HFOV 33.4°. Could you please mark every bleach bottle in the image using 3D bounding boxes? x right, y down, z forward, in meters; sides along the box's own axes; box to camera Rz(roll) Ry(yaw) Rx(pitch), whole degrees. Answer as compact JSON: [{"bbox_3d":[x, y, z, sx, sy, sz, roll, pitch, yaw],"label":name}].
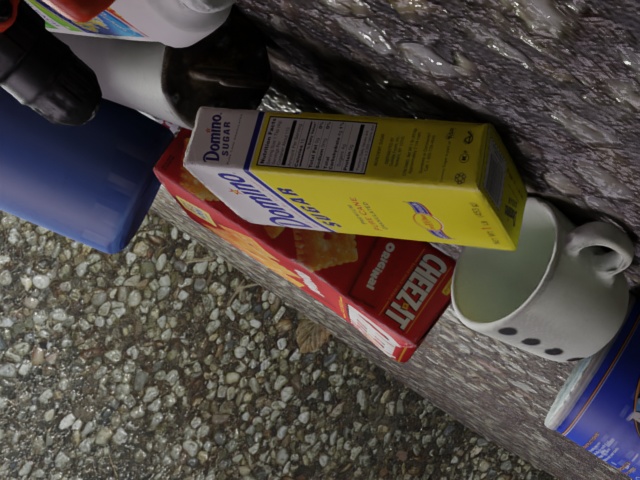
[{"bbox_3d":[-0.130,-0.158,0.608,0.251,0.068,0.102,21,163,50],"label":"bleach bottle"}]

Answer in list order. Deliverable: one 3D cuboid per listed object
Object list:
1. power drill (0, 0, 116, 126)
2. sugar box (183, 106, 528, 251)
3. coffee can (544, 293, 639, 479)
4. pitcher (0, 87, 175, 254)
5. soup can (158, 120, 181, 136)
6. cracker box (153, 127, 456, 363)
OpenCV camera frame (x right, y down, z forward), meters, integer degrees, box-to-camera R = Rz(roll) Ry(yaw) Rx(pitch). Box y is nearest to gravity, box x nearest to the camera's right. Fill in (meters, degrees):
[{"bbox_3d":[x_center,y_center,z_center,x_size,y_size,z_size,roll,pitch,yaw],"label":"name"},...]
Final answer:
[{"bbox_3d":[-0.162,-0.130,0.539,0.184,0.057,0.188,38,158,-25],"label":"power drill"},{"bbox_3d":[0.021,-0.035,0.609,0.176,0.048,0.093,3,160,25],"label":"sugar box"},{"bbox_3d":[0.231,0.113,0.681,0.140,0.103,0.103,32,173,12],"label":"coffee can"},{"bbox_3d":[-0.238,-0.091,0.824,0.243,0.149,0.145,26,160,-4],"label":"pitcher"},{"bbox_3d":[-0.154,-0.117,0.966,0.102,0.068,0.068,33,173,2],"label":"soup can"},{"bbox_3d":[-0.005,0.001,0.774,0.214,0.072,0.164,35,174,8],"label":"cracker box"}]
